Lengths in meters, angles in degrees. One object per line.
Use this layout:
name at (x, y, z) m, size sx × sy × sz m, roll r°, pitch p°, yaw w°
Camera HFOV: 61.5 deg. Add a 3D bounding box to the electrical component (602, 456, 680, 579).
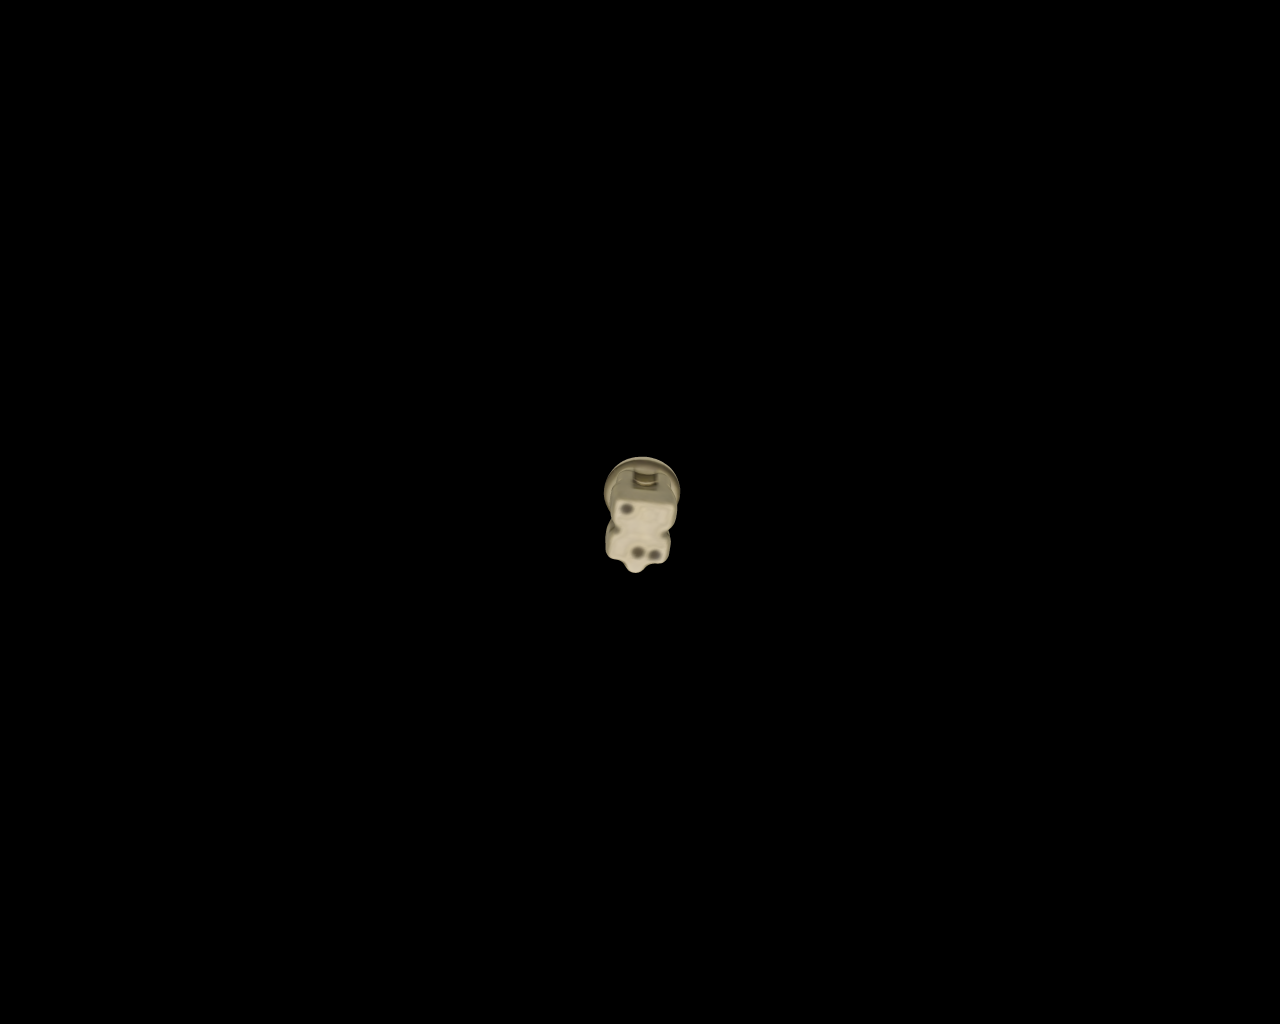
electrical component at (0.001, -0.003, 0.650) m, size 0.048 × 0.066 × 0.055 m, roll 7°, pitch 32°, yaw -5°
